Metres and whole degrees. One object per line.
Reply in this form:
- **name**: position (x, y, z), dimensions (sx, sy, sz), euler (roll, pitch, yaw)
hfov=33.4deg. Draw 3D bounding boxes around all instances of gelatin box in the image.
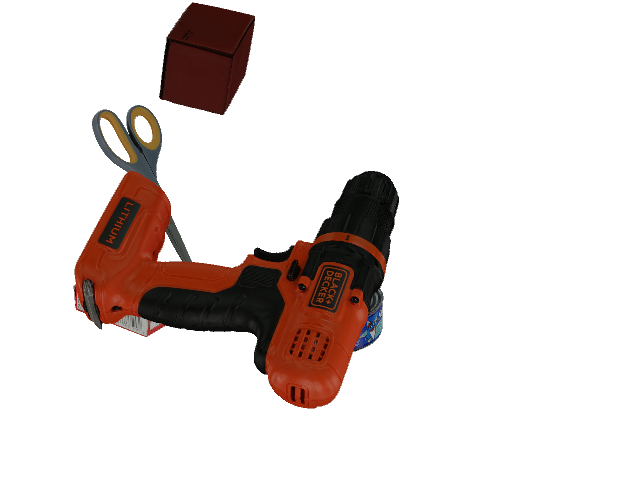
- **gelatin box**: position (-0.175, 0.052, 1.005), dimensions (0.089, 0.030, 0.073), euler (18, 26, 26)

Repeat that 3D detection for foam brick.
- **foam brick**: position (-0.086, -0.140, 0.815), dimensions (0.053, 0.051, 0.078), euler (14, 34, 3)

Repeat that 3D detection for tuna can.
- **tuna can**: position (0.011, 0.063, 0.917), dimensions (0.086, 0.034, 0.086), euler (-2, 25, 1)

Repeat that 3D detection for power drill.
- **power drill**: position (-0.051, 0.010, 0.703), dimensions (0.188, 0.184, 0.057), euler (12, -40, 12)

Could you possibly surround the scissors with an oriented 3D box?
- **scissors**: position (-0.184, -0.071, 1.216), dimensions (0.016, 0.201, 0.096), euler (-21, 21, 42)
